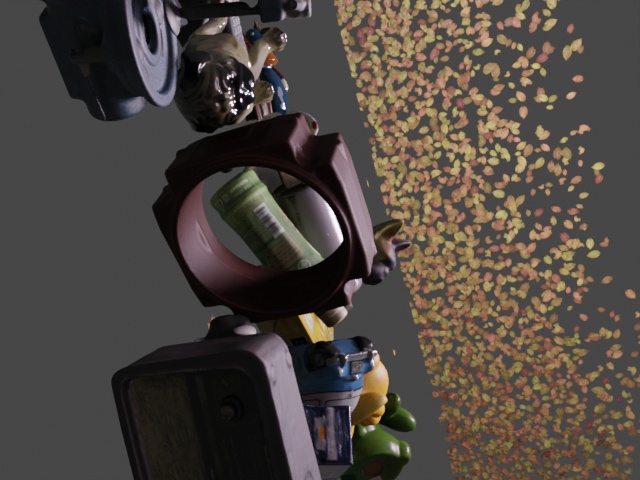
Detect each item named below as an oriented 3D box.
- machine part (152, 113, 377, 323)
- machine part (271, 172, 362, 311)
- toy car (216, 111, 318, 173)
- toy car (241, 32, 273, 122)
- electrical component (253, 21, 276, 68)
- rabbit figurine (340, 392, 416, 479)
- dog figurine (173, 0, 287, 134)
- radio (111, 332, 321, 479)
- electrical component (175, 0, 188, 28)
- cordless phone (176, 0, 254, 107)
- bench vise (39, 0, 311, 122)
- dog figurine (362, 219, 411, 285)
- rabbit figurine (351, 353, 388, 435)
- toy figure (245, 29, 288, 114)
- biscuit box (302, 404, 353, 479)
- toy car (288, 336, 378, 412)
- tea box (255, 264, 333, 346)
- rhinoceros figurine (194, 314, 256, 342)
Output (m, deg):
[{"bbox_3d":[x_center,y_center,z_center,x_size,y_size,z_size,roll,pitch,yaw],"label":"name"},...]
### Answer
[{"bbox_3d":[-0.054,-0.016,0.563,0.087,0.201,0.201,-77,151,-57],"label":"machine part"},{"bbox_3d":[-0.002,-0.002,0.744,0.079,0.079,0.243,-71,142,-66],"label":"machine part"},{"bbox_3d":[-0.074,-0.120,0.653,0.202,0.073,0.056,1,-72,60],"label":"toy car"},{"bbox_3d":[-0.111,-0.239,0.880,0.089,0.053,0.202,-69,142,-73],"label":"toy car"},{"bbox_3d":[-0.109,-0.368,1.034,0.078,0.045,0.102,112,-23,-61],"label":"electrical component"},{"bbox_3d":[0.082,0.330,0.951,0.121,0.159,0.170,57,7,-30],"label":"rabbit figurine"},{"bbox_3d":[-0.125,-0.157,0.597,0.191,0.121,0.172,-76,-174,-45],"label":"dog figurine"},{"bbox_3d":[-0.071,0.196,0.438,0.073,0.131,0.229,-25,102,-78],"label":"radio"},{"bbox_3d":[-0.176,-0.220,0.540,0.048,0.075,0.119,-68,138,-63],"label":"electrical component"},{"bbox_3d":[-0.136,-0.260,0.737,0.147,0.089,0.184,-79,156,-61],"label":"cordless phone"},{"bbox_3d":[-0.128,-0.196,0.404,0.129,0.241,0.223,-89,177,-57],"label":"bench vise"},{"bbox_3d":[0.032,-0.009,0.879,0.108,0.219,0.191,63,20,-55],"label":"dog figurine"},{"bbox_3d":[0.043,0.260,0.828,0.122,0.162,0.173,39,48,6],"label":"rabbit figurine"},{"bbox_3d":[-0.100,-0.293,0.949,0.058,0.064,0.154,-16,-89,61],"label":"toy figure"},{"bbox_3d":[-0.010,0.246,0.619,0.202,0.059,0.063,106,-16,-56],"label":"biscuit box"},{"bbox_3d":[0.000,0.177,0.670,0.109,0.162,0.103,2,77,-43],"label":"toy car"},{"bbox_3d":[-0.037,0.120,0.787,0.098,0.068,0.169,-85,158,-51],"label":"tea box"},{"bbox_3d":[-0.087,0.172,0.546,0.112,0.073,0.190,33,46,-56],"label":"rhinoceros figurine"}]
